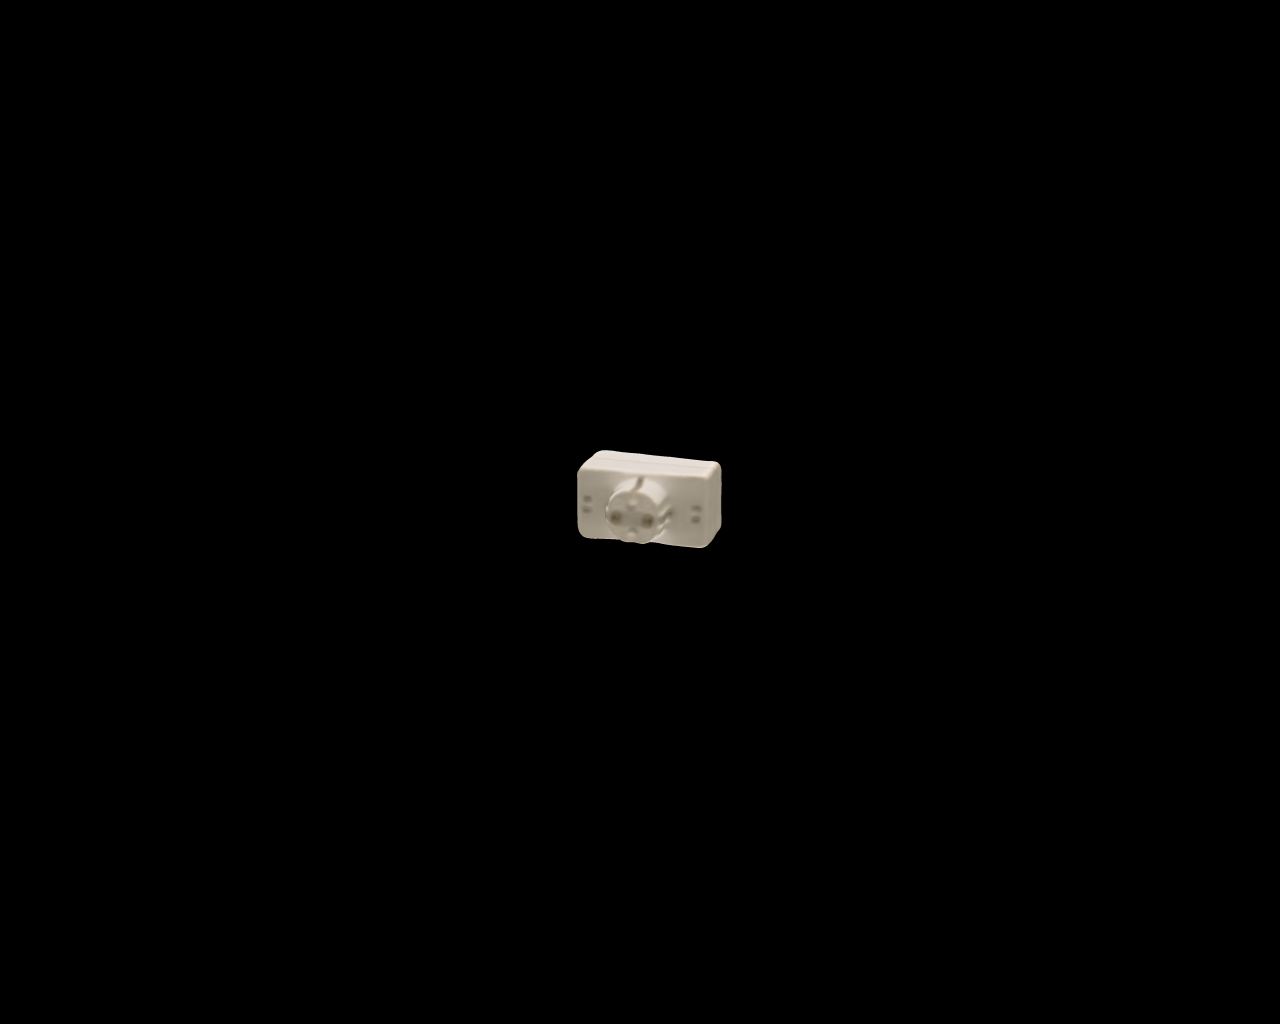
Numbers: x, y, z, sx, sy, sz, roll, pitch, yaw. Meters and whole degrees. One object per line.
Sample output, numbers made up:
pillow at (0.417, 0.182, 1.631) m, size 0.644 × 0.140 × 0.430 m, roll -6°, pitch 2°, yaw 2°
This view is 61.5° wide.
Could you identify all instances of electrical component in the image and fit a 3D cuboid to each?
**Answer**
electrical component at (0.001, -0.003, 0.650) m, size 0.083 × 0.047 × 0.076 m, roll 6°, pitch 20°, yaw 16°
